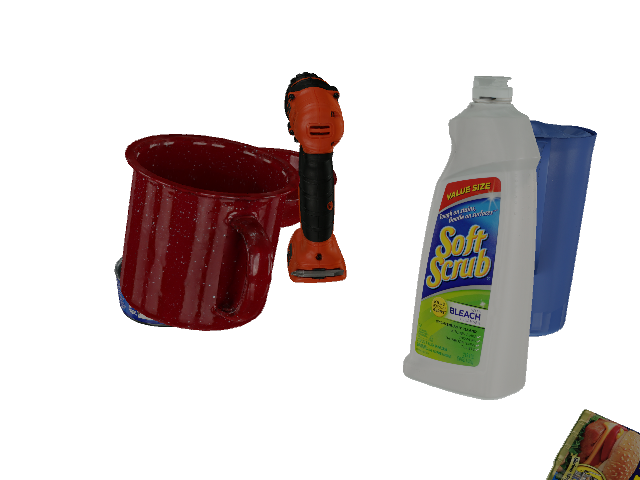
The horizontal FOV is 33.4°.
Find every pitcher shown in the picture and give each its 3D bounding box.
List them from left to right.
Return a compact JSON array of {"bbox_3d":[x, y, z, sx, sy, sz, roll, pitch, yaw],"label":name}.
[{"bbox_3d":[0.238,-0.014,1.231,0.149,0.243,0.145,-6,16,-32],"label":"pitcher"}]

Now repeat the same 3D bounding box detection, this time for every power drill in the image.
[{"bbox_3d":[-0.008,-0.065,1.049,0.057,0.188,0.184,-3,20,-2],"label":"power drill"}]

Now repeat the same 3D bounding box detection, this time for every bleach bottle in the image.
[{"bbox_3d":[0.123,-0.005,0.857,0.103,0.251,0.067,12,15,42],"label":"bleach bottle"}]

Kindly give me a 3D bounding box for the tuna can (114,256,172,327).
[{"bbox_3d":[-0.113,0.032,0.821,0.086,0.034,0.086,-2,25,1],"label":"tuna can"}]

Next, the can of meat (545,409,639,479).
[{"bbox_3d":[0.215,0.180,0.783,0.084,0.057,0.101,23,39,23],"label":"can of meat"}]

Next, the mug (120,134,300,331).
[{"bbox_3d":[-0.057,0.001,0.567,0.093,0.081,0.117,-4,26,-33],"label":"mug"}]

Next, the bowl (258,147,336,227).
[{"bbox_3d":[-0.063,-0.059,1.293,0.162,0.055,0.162,4,26,-2],"label":"bowl"}]
